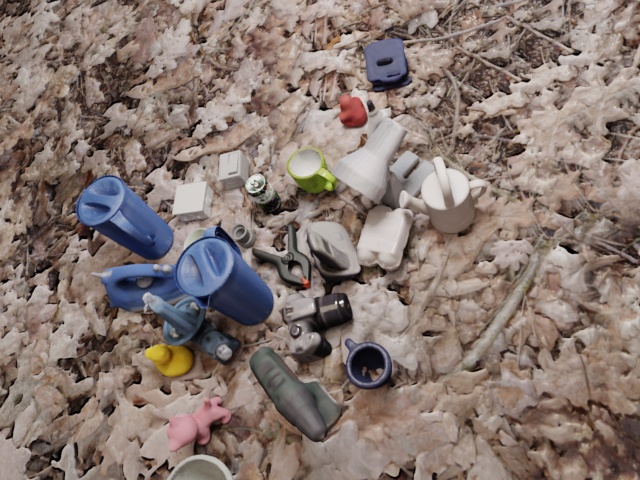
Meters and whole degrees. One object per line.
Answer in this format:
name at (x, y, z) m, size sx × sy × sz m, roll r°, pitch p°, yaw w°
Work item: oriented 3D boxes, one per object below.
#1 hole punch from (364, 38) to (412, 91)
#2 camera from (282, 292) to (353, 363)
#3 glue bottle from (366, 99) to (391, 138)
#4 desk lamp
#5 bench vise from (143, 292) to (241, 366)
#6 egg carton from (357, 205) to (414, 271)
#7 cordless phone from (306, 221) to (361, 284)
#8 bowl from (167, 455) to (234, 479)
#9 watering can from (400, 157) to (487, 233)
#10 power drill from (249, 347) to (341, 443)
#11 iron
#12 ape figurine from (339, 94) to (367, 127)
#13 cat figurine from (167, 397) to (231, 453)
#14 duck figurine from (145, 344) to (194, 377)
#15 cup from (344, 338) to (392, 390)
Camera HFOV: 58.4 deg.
hole punch at (0.172, -0.448, 1.461) m, size 0.108 × 0.091 × 0.101 m, roll -8°, pitch 62°, yaw 17°
camera at (-0.003, 0.169, 1.214) m, size 0.136 × 0.101 × 0.143 m, roll -17°, pitch 60°, yaw 12°
glue bottle at (0.137, -0.271, 1.337) m, size 0.078 × 0.173 × 0.037 m, roll -31°, pitch 58°, yaw 4°
desk lamp at (0.140, -0.156, 1.255) m, size 0.117 × 0.214 × 0.203 m, roll 37°, pitch 82°, yaw 31°
bench vise at (-0.274, 0.178, 1.242) m, size 0.206 × 0.220 × 0.121 m, roll 11°, pitch 69°, yaw 25°
egg carton at (0.143, -0.006, 1.264) m, size 0.107 × 0.070 × 0.150 m, roll 9°, pitch 69°, yaw 25°
cordless phone at (0.011, 0.004, 1.241) m, size 0.094 × 0.185 × 0.147 m, roll -27°, pitch 58°, yaw 7°
bowl at (-0.228, 0.520, 1.140) m, size 0.167 × 0.075 × 0.167 m, roll -9°, pitch 62°, yaw 17°
watering can at (0.255, -0.095, 1.192) m, size 0.173 × 0.194 × 0.100 m, roll -33°, pitch 58°, yaw 3°
power drill at (-0.036, 0.306, 1.095) m, size 0.076 × 0.209 × 0.229 m, roll -46°, pitch 58°, yaw -5°
iron at (-0.413, 0.092, 1.384) m, size 0.257 × 0.142 × 0.118 m, roll -10°, pitch 62°, yaw 16°
ape figurine at (0.076, -0.332, 1.439) m, size 0.078 × 0.092 × 0.076 m, roll -41°, pitch 58°, yaw -2°
cat figurine at (-0.265, 0.382, 1.197) m, size 0.128 × 0.118 × 0.067 m, roll -48°, pitch 58°, yaw -6°
duck figurine at (-0.348, 0.267, 1.305) m, size 0.104 × 0.086 × 0.077 m, roll 3°, pitch 66°, yaw 22°
cup at (0.097, 0.250, 1.139) m, size 0.092 × 0.095 × 0.117 m, roll -43°, pitch 58°, yaw -3°
